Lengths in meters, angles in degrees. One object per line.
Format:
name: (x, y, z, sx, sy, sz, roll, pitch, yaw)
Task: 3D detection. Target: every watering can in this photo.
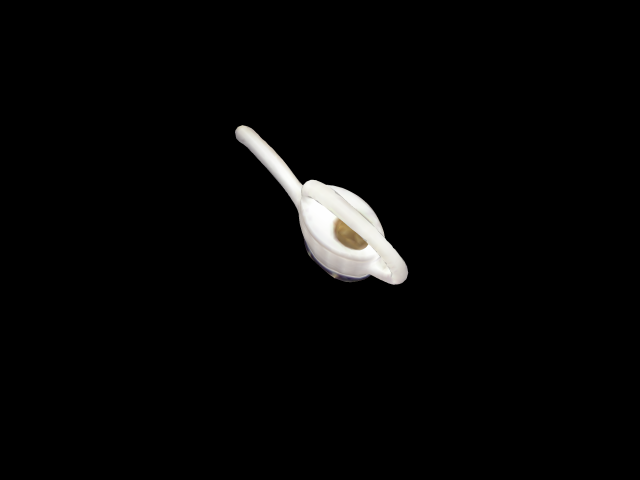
watering can: (0.003, -0.043, 0.850, 0.350, 0.105, 0.221, 42, -14, 13)
